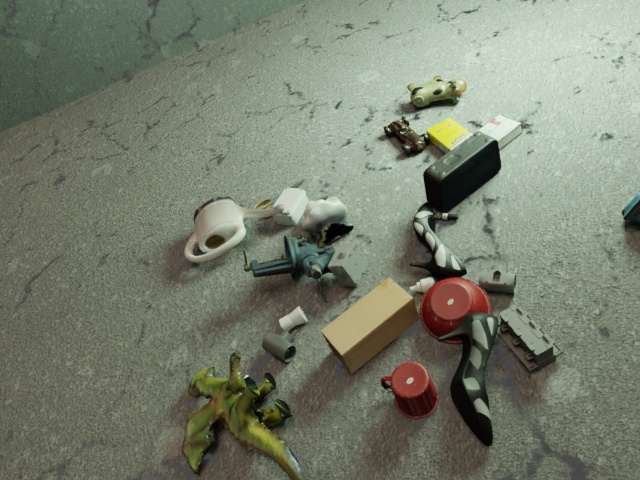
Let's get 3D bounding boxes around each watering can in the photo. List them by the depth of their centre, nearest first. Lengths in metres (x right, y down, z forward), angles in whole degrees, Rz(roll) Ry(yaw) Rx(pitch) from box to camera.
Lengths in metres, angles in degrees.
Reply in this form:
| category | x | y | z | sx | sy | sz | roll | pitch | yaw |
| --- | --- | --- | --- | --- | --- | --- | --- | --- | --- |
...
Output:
| category | x | y | z | sx | sy | sz | roll | pitch | yaw |
| --- | --- | --- | --- | --- | --- | --- | --- | --- | --- |
| watering can | -0.279 | -0.059 | 1.615 | 0.347 | 0.102 | 0.229 | -31 | 42 | 2 |

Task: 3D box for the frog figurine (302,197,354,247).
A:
| category | x | y | z | sx | sy | sz | roll | pitch | yaw |
| --- | --- | --- | --- | --- | --- | --- | --- | --- | --- |
| frog figurine | 0.005 | -0.076 | 1.503 | 0.136 | 0.121 | 0.162 | -42 | 53 | 10 |

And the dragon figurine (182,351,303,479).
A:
| category | x | y | z | sx | sy | sz | roll | pitch | yaw |
| --- | --- | --- | --- | --- | --- | --- | --- | --- | --- |
| dragon figurine | -0.199 | 0.413 | 1.137 | 0.242 | 0.120 | 0.418 | -43 | 40 | 6 |
